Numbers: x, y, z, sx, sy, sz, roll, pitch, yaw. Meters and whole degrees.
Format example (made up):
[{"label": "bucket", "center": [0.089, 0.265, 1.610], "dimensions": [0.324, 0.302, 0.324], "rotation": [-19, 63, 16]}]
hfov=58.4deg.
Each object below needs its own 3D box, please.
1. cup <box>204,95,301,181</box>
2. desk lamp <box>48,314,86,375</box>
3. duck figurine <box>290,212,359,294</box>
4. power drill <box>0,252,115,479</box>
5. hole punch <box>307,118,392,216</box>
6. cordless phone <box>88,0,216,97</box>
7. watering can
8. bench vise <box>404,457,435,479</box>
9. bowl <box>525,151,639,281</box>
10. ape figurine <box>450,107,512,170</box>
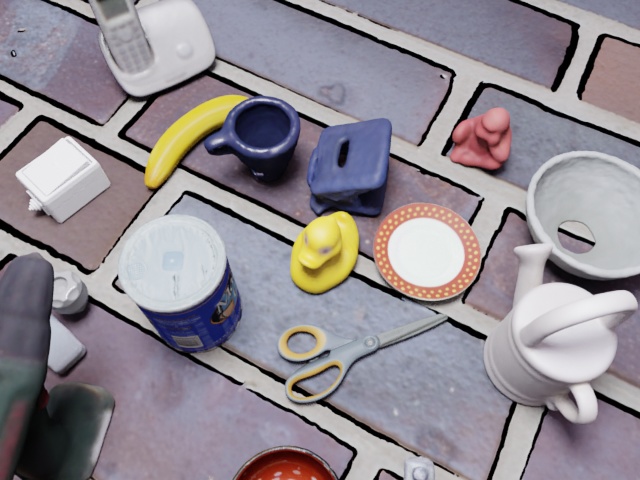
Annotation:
[{"label": "cup", "center": [-0.081, -0.112, 0.714], "dimensions": [0.118, 0.095, 0.091], "rotation": [-19, 65, -10]}, {"label": "desk lamp", "center": [-0.361, 0.048, 0.561], "dimensions": [0.203, 0.213, 0.118], "rotation": [36, 68, 16]}, {"label": "duck figurine", "center": [0.006, 0.002, 0.662], "dimensions": [0.077, 0.086, 0.105], "rotation": [30, 66, 14]}, {"label": "power drill", "center": [-0.260, 0.152, 0.513], "dimensions": [0.075, 0.208, 0.229], "rotation": [8, 63, 3]}, {"label": "hole punch", "center": [0.036, -0.093, 0.708], "dimensions": [0.101, 0.091, 0.108], "rotation": [8, 63, 3]}, {"label": "cordless phone", "center": [-0.224, -0.290, 0.751], "dimensions": [0.148, 0.185, 0.094], "rotation": [-31, 67, -15]}, {"label": "watering can", "center": [0.229, 0.087, 0.561], "dimensions": [0.101, 0.194, 0.172], "rotation": [-29, 67, -14]}, {"label": "bench vise", "center": [0.076, 0.283, 0.445], "dimensions": [0.121, 0.220, 0.207], "rotation": [-16, 64, -8]}, {"label": "bowl", "center": [0.319, -0.019, 0.683], "dimensions": [0.167, 0.075, 0.167], "rotation": [0, 63, -1]}, {"label": "ape figurine", "center": [0.214, -0.134, 0.731], "dimensions": [0.076, 0.092, 0.077], "rotation": [-28, 67, -14]}]
